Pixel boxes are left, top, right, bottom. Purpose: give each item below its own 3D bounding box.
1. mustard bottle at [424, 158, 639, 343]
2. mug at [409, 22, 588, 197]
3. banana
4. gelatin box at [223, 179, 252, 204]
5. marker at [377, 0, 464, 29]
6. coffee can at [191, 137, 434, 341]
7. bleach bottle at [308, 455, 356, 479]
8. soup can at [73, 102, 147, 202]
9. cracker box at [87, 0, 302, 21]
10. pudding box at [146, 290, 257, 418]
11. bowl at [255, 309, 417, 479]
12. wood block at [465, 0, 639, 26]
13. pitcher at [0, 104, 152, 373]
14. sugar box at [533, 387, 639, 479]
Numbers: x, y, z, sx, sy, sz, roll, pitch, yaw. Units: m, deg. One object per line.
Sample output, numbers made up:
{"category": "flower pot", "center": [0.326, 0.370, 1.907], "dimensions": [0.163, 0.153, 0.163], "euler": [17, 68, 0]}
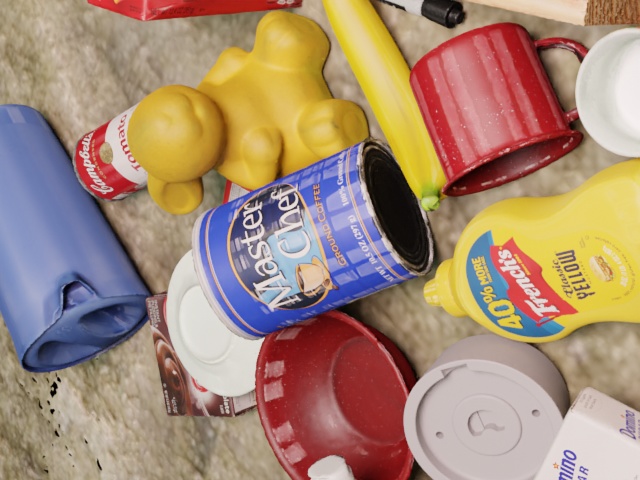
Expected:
{"category": "mustard bottle", "center": [0.143, 0.017, 0.678], "dimensions": [0.192, 0.058, 0.096], "euler": [-18, 107, 45]}
{"category": "mug", "center": [0.117, -0.087, 0.667], "dimensions": [0.117, 0.093, 0.081], "euler": [-23, 78, 14]}
{"category": "banana", "center": [0.051, -0.101, 0.734], "dimensions": [0.037, 0.069, 0.198], "euler": [-26, 71, 4]}
{"category": "gelatin box", "center": [-0.043, -0.004, 0.868], "dimensions": [0.089, 0.030, 0.073], "euler": [28, 117, 35]}
{"category": "marker", "center": [0.050, -0.173, 0.745], "dimensions": [0.121, 0.020, 0.020], "euler": [30, 120, 34]}
{"category": "coffee can", "center": [-0.005, 0.001, 0.755], "dimensions": [0.140, 0.102, 0.103], "euler": [-23, 85, 24]}
{"category": "bleach bottle", "center": [0.054, 0.270, 0.778], "dimensions": [0.103, 0.068, 0.251], "euler": [-5, 113, 44]}
{"category": "soup can", "center": [-0.160, -0.080, 0.931], "dimensions": [0.102, 0.068, 0.068], "euler": [-20, 87, 43]}
{"category": "cracker box", "center": [-0.072, -0.265, 0.736], "dimensions": [0.072, 0.163, 0.214], "euler": [24, 117, 34]}
{"category": "pudding box", "center": [-0.104, 0.099, 0.945], "dimensions": [0.090, 0.039, 0.113], "euler": [-8, 96, 43]}
{"category": "bowl", "center": [0.024, 0.124, 0.820], "dimensions": [0.162, 0.055, 0.162], "euler": [13, 109, 40]}
{"category": "wood block", "center": [0.099, -0.193, 0.645], "dimensions": [0.206, 0.090, 0.090], "euler": [23, 115, 37]}
{"category": "pitcher", "center": [-0.267, -0.001, 1.022], "dimensions": [0.149, 0.144, 0.243], "euler": [-41, 68, 28]}
{"category": "sugar box", "center": [0.216, 0.169, 0.633], "dimensions": [0.176, 0.048, 0.093], "euler": [29, 119, 19]}
